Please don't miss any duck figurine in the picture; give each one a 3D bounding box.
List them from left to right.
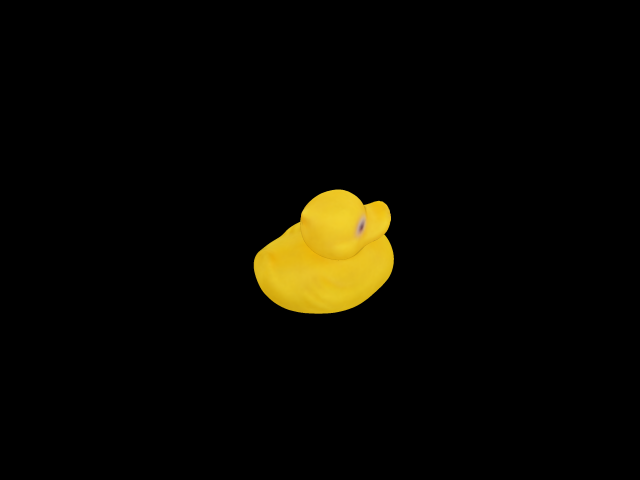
[{"bbox_3d":[0.004,0.001,0.400,0.104,0.086,0.077,-14,57,-9],"label":"duck figurine"}]
